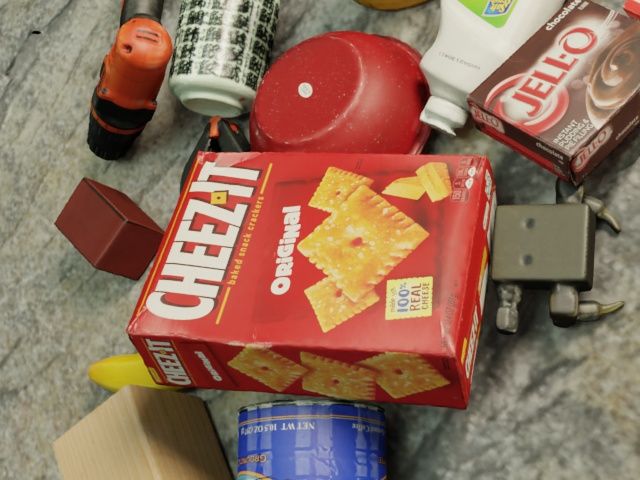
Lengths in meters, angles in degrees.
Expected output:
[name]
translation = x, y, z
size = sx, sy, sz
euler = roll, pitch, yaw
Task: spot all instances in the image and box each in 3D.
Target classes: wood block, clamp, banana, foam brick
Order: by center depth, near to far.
[wood block]
translation = -0.110, 0.220, 0.780
size = 0.091, 0.090, 0.206
euler = -38, 58, 20
[banana]
translation = -0.112, 0.084, 0.844
size = 0.198, 0.037, 0.069
euler = -40, 79, 35
[clamp]
translation = -0.091, -0.014, 0.873
size = 0.120, 0.039, 0.171
euler = -15, 64, 25
[foam brick]
translation = -0.182, -0.009, 0.926
size = 0.078, 0.052, 0.051
euler = 40, 100, 38

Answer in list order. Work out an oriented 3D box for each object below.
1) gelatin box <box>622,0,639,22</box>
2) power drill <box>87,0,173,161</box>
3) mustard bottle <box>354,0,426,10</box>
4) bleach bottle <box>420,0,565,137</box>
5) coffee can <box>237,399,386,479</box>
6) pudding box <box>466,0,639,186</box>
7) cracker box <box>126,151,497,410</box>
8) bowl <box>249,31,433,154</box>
[gelatin box]
translation = 0.251, -0.166, 0.682
size = 0.073, 0.030, 0.089
euler = 41, 100, 38
[power drill]
translation = -0.163, -0.181, 0.936
size = 0.185, 0.057, 0.187
euler = 133, 143, -56
[mustard bottle]
translation = 0.019, -0.231, 0.765
size = 0.096, 0.191, 0.058
euler = -4, 73, 34
[bleach bottle]
translation = 0.132, -0.195, 0.757
size = 0.103, 0.068, 0.251
euler = 29, 95, 38
[coffee can]
translation = -0.005, 0.184, 0.709
size = 0.103, 0.102, 0.140
euler = -12, 69, 32
[pudding box]
translation = 0.166, -0.099, 0.692
size = 0.113, 0.039, 0.090
euler = -42, 52, -14
[cracker box]
translation = 0.001, 0.019, 0.705
size = 0.214, 0.072, 0.164
euler = 3, 51, 18
[bowl]
translation = 0.004, -0.100, 0.804
size = 0.162, 0.055, 0.162
euler = -15, 59, 25
